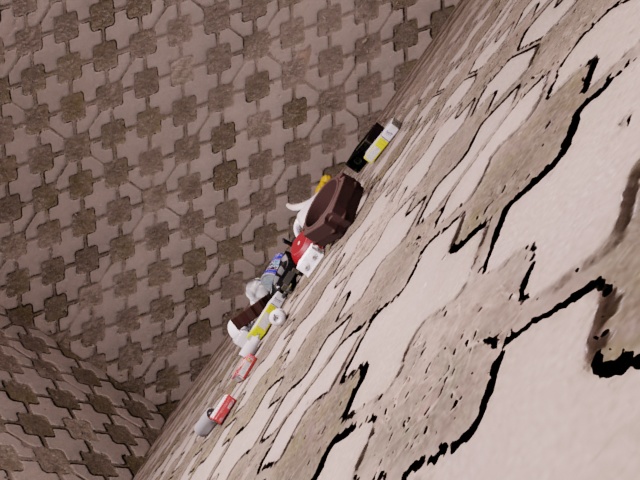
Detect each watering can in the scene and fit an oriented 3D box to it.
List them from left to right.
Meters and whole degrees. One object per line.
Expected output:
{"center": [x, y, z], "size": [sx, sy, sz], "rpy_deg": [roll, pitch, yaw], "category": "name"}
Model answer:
{"center": [-0.027, -0.111, 1.944], "size": [0.222, 0.103, 0.355], "rpy_deg": [-47, 36, 14], "category": "watering can"}

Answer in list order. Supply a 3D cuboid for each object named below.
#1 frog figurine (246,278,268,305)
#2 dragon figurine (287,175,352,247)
{"center": [-0.256, 0.248, 2.180], "size": [0.136, 0.122, 0.161], "rpy_deg": [30, -116, -54], "category": "frog figurine"}
{"center": [0.007, -0.109, 2.165], "size": [0.408, 0.122, 0.243], "rpy_deg": [-46, -2, 7], "category": "dragon figurine"}
